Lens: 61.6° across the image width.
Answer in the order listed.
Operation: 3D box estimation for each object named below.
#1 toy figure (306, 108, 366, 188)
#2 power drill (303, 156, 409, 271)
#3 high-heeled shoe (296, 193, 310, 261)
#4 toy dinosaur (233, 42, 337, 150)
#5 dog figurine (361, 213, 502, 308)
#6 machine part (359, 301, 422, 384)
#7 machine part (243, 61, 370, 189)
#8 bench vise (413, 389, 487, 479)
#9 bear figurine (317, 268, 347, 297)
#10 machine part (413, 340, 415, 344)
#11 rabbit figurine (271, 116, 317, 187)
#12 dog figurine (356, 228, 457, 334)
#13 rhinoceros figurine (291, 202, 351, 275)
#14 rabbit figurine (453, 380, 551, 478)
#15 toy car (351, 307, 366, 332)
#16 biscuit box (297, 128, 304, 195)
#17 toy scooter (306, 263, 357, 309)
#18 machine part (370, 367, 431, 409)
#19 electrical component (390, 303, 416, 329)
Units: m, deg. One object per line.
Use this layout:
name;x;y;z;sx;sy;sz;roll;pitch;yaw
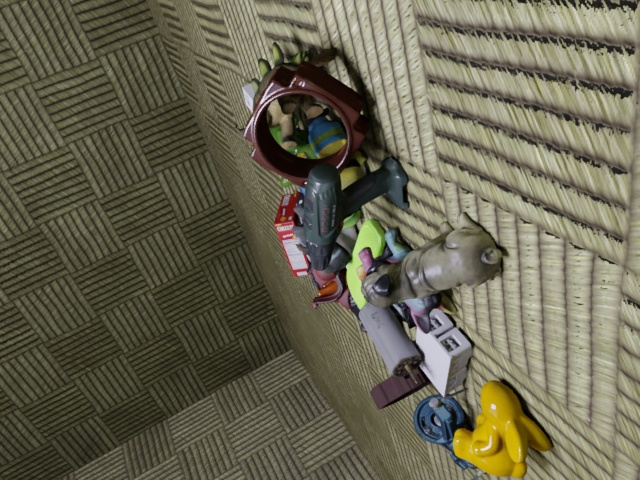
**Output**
toy figure;0.027;-0.185;1.134;0.180;0.089;0.082;59;174;7
power drill;0.061;-0.059;1.010;0.231;0.207;0.086;80;164;-44
high-heeled shoe;-0.009;-0.018;1.574;0.145;0.086;0.248;140;108;-77
toy dinosaur;-0.099;-0.301;1.183;0.471;0.105;0.198;-27;59;53
dog figurine;0.172;0.054;0.851;0.121;0.190;0.172;62;164;4
machine part;0.156;0.217;1.207;0.079;0.079;0.243;79;166;-49
machine part;-0.027;-0.207;1.001;0.201;0.201;0.087;-52;15;36
bench vise;0.299;0.440;1.248;0.224;0.129;0.240;53;172;43
bear figurine;0.021;0.057;1.534;0.195;0.132;0.120;58;-166;-6
machine part;0.228;0.281;1.384;0.139;0.039;0.084;148;100;-78
rabbit figurine;-0.055;-0.211;1.276;0.170;0.159;0.121;25;157;35
dog figurine;0.175;0.098;1.102;0.219;0.108;0.191;52;162;29
rhinoceros figurine;-0.003;-0.004;1.301;0.190;0.112;0.073;51;178;-2
rabbit figurine;0.332;0.348;0.994;0.163;0.122;0.173;-148;52;-59
toy car;0.115;0.195;1.596;0.202;0.056;0.073;50;155;38
biscuit box;-0.041;-0.192;1.422;0.202;0.063;0.059;62;165;2
toy scooter;0.019;0.117;1.447;0.183;0.135;0.075;62;-166;-5
machine part;0.207;0.342;1.292;0.056;0.179;0.179;62;167;20
electrical component;0.189;0.150;1.257;0.119;0.048;0.074;31;145;66
